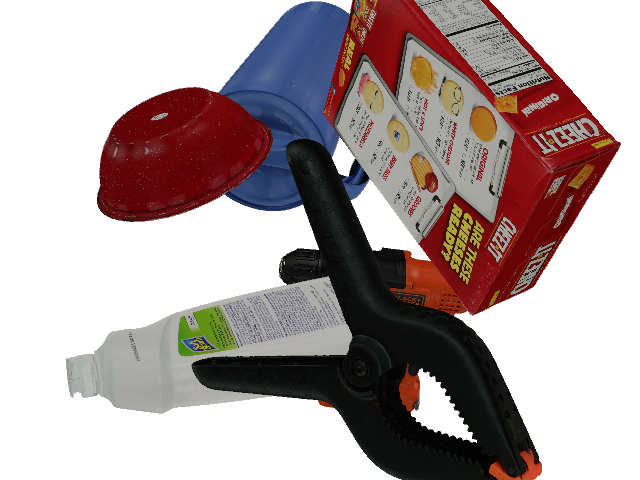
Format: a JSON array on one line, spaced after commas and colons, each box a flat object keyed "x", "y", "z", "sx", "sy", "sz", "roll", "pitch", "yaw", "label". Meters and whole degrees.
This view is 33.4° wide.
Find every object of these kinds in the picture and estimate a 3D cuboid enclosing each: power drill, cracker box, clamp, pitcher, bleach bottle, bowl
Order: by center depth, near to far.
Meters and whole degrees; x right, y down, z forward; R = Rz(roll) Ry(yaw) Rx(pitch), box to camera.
[{"x": 0.029, "y": 0.053, "z": 0.564, "sx": 0.210, "sy": 0.165, "sz": 0.036, "roll": 30, "pitch": 24, "yaw": 28, "label": "clamp"}, {"x": 0.096, "y": -0.081, "z": 0.761, "sx": 0.072, "sy": 0.214, "sz": 0.164, "roll": -22, "pitch": -29, "yaw": -26, "label": "cracker box"}, {"x": -0.066, "y": 0.080, "z": 0.814, "sx": 0.250, "sy": 0.068, "sz": 0.103, "roll": -8, "pitch": 29, "yaw": -18, "label": "bleach bottle"}, {"x": -0.125, "y": -0.083, "z": 0.900, "sx": 0.162, "sy": 0.055, "sz": 0.162, "roll": -16, "pitch": 31, "yaw": 10, "label": "bowl"}, {"x": 0.044, "y": 0.086, "z": 1.032, "sx": 0.184, "sy": 0.188, "sz": 0.057, "roll": 8, "pitch": 42, "yaw": -3, "label": "power drill"}, {"x": -0.019, "y": -0.142, "z": 1.088, "sx": 0.145, "sy": 0.149, "sz": 0.242, "roll": -8, "pitch": 33, "yaw": 23, "label": "pitcher"}]
